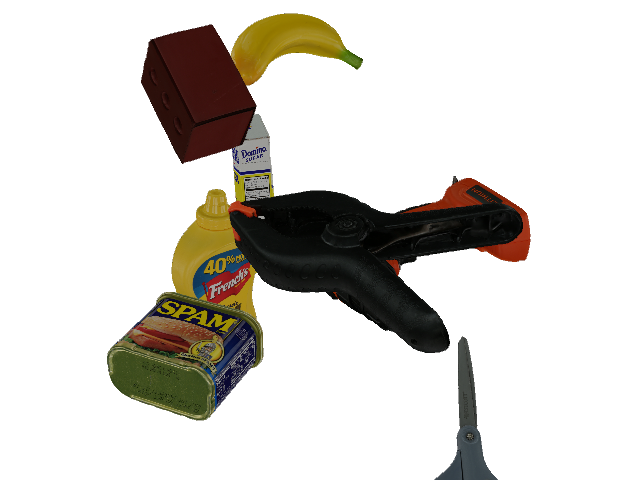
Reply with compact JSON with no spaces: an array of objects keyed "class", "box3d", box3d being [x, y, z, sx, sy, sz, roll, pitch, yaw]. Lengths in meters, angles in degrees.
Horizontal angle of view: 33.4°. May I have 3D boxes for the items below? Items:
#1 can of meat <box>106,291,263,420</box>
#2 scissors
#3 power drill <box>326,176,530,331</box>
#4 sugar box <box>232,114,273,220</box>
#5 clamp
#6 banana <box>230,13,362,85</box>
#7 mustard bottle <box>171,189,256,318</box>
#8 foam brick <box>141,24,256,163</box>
[{"class":"can of meat","box3d":[-0.110,0.093,0.868,0.102,0.057,0.083,14,33,20]},{"class":"scissors","box3d":[0.104,0.171,0.865,0.096,0.202,0.016,-8,-35,-11]},{"class":"power drill","box3d":[0.087,0.008,0.939,0.187,0.057,0.185,-15,30,-22]},{"class":"sugar box","box3d":[-0.082,-0.058,1.314,0.048,0.176,0.093,-9,25,-7]},{"class":"clamp","box3d":[0.019,0.011,0.602,0.172,0.039,0.120,4,31,22]},{"class":"banana","box3d":[-0.031,-0.180,0.985,0.070,0.037,0.197,38,32,20]},{"class":"mustard bottle","box3d":[-0.110,0.036,1.116,0.096,0.192,0.058,-18,34,-35]},{"class":"foam brick","box3d":[-0.089,-0.106,0.767,0.051,0.078,0.053,-19,-20,-25]}]
